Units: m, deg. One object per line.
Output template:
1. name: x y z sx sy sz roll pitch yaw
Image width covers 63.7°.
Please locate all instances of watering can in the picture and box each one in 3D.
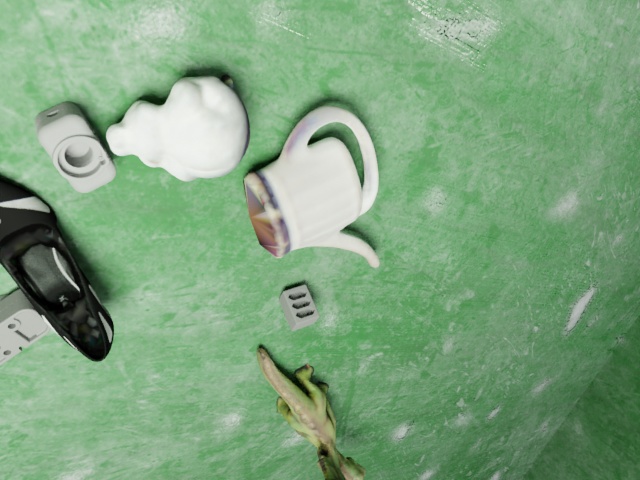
1. watering can: 0.003 -0.041 0.822 0.226 0.106 0.339 -27 130 -16

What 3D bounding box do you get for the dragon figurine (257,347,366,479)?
1. dragon figurine: -0.003 0.389 1.020 0.122 0.247 0.402 -35 135 -2

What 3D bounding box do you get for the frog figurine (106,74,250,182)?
1. frog figurine: -0.172 -0.135 0.635 0.161 0.124 0.134 -16 148 -39
